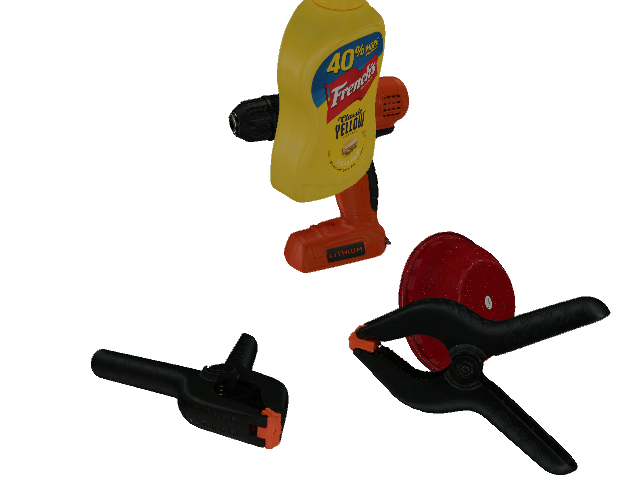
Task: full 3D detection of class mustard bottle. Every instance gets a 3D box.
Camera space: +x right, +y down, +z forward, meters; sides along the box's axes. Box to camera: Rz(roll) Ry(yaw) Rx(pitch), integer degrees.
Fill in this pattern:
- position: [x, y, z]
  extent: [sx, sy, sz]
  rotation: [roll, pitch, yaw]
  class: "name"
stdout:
- position: [0.008, -0.127, 0.815]
  extent: [0.096, 0.192, 0.058]
  rotation: [-29, 49, -36]
  class: "mustard bottle"

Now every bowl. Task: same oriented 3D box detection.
- position: [0.161, 0.068, 1.156]
  extent: [0.161, 0.162, 0.055]
  rotation: [0, -5, -40]
  class: "bowl"

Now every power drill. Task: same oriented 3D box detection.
- position: [0.001, -0.065, 1.054]
  extent: [0.184, 0.188, 0.057]
  rotation: [-11, 29, -21]
  class: "power drill"

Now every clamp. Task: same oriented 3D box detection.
- position: [-0.083, 0.125, 0.932]
  extent: [0.164, 0.036, 0.210]
  rotation: [-7, 18, -37]
  class: "clamp"
- position: [0.104, 0.093, 0.719]
  extent: [0.172, 0.120, 0.039]
  rotation: [3, 1, 16]
  class: "clamp"
